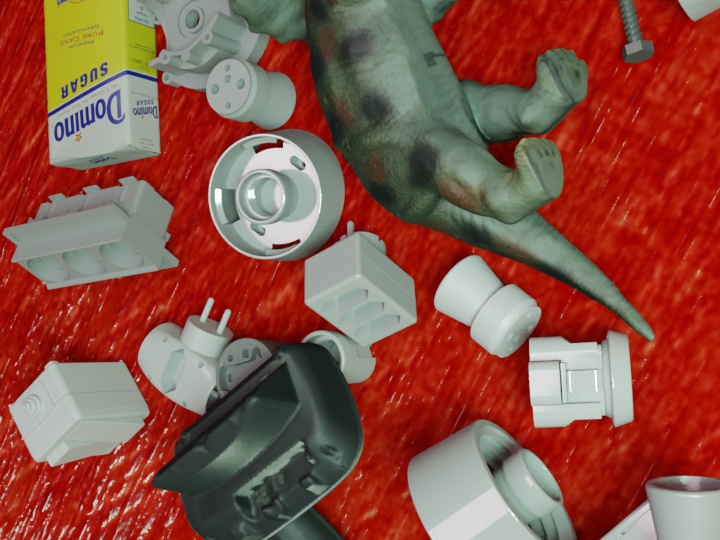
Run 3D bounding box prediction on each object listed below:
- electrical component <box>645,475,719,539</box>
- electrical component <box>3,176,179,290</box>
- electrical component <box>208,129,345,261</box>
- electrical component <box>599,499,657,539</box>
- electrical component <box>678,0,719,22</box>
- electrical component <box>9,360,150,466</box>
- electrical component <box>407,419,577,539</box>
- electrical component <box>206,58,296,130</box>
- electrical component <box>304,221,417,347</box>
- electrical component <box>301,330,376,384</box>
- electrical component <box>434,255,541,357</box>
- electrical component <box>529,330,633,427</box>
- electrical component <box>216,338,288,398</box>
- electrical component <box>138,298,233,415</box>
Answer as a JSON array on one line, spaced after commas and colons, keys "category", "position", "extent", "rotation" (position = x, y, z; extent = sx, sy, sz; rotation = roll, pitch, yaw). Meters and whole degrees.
[{"category": "electrical component", "position": [0.172, 0.143, 0.557], "extent": [0.044, 0.044, 0.065], "rotation": [-2, 90, 32]}, {"category": "electrical component", "position": [-0.213, -0.029, 0.865], "extent": [0.121, 0.078, 0.063], "rotation": [-9, 53, 31]}, {"category": "electrical component", "position": [-0.061, -0.055, 0.790], "extent": [0.099, 0.064, 0.099], "rotation": [2, 95, 21]}, {"category": "electrical component", "position": [0.169, 0.174, 0.618], "extent": [0.096, 0.061, 0.061], "rotation": [-47, 65, 20]}, {"category": "electrical component", "position": [0.213, -0.198, 0.626], "extent": [0.077, 0.044, 0.079], "rotation": [-27, 73, 28]}, {"category": "electrical component", "position": [-0.223, 0.113, 0.846], "extent": [0.062, 0.096, 0.061], "rotation": [-43, 66, 22]}, {"category": "electrical component", "position": [0.086, 0.140, 0.648], "extent": [0.060, 0.108, 0.108], "rotation": [-40, 67, 17]}, {"category": "electrical component", "position": [-0.081, -0.131, 0.799], "extent": [0.045, 0.055, 0.045], "rotation": [-2, 85, 32]}, {"category": "electrical component", "position": [0.000, 0.000, 0.738], "extent": [0.047, 0.066, 0.076], "rotation": [-28, 44, 27]}, {"category": "electrical component", "position": [-0.015, 0.062, 0.749], "extent": [0.040, 0.046, 0.040], "rotation": [-2, 85, 32]}, {"category": "electrical component", "position": [0.082, 0.024, 0.692], "extent": [0.055, 0.045, 0.045], "rotation": [40, 107, 27]}, {"category": "electrical component", "position": [0.133, 0.066, 0.644], "extent": [0.057, 0.078, 0.058], "rotation": [-4, 86, 13]}, {"category": "electrical component", "position": [-0.069, 0.077, 0.781], "extent": [0.055, 0.047, 0.055], "rotation": [-3, 85, 32]}, {"category": "electrical component", "position": [-0.121, 0.061, 0.817], "extent": [0.077, 0.043, 0.079], "rotation": [31, 103, 30]}]
